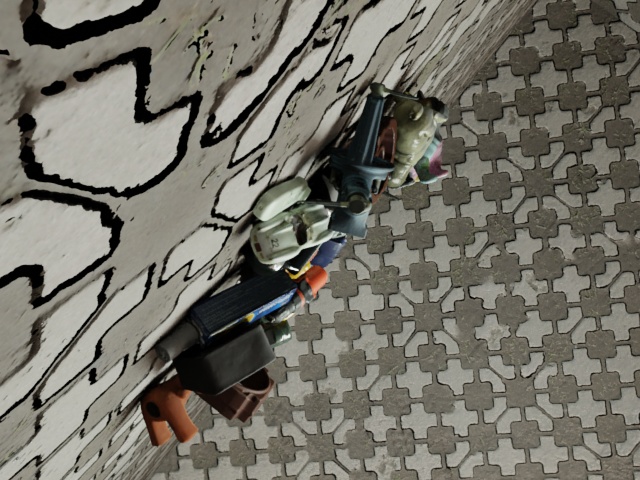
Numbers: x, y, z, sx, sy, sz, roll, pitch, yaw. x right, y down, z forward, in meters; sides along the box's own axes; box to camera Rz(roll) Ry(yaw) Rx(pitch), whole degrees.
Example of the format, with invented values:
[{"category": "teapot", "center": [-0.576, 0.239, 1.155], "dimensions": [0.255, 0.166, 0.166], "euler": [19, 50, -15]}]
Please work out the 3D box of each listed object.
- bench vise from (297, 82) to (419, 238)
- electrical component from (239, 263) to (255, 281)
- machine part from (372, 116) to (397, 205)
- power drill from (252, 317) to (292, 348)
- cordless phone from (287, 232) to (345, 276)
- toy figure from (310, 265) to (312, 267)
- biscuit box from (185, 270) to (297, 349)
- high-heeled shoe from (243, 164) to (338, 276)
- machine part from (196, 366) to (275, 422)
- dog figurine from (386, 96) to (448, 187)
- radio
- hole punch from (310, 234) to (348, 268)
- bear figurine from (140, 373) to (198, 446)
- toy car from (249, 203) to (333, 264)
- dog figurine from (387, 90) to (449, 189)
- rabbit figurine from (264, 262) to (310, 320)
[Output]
[{"category": "bench vise", "center": [0.066, -0.134, 0.877], "dimensions": [0.223, 0.129, 0.240], "euler": [-51, 156, -70]}, {"category": "electrical component", "center": [-0.121, 0.056, 1.042], "dimensions": [0.102, 0.045, 0.078], "euler": [-54, 173, 33]}, {"category": "machine part", "center": [0.103, -0.160, 1.066], "dimensions": [0.179, 0.056, 0.179], "euler": [16, 90, -72]}, {"category": "power drill", "center": [-0.190, 0.242, 1.332], "dimensions": [0.232, 0.086, 0.207], "euler": [-17, 177, -8]}, {"category": "cordless phone", "center": [-0.002, -0.003, 1.155], "dimensions": [0.146, 0.089, 0.184], "euler": [-53, 158, 21]}, {"category": "toy figure", "center": [-0.090, 0.101, 1.457], "dimensions": [0.180, 0.082, 0.089], "euler": [-45, 162, -11]}, {"category": "biscuit box", "center": [-0.135, 0.113, 0.952], "dimensions": [0.203, 0.063, 0.059], "euler": [-25, 159, -38]}, {"category": "high-heeled shoe", "center": [-0.052, -0.048, 0.965], "dimensions": [0.145, 0.086, 0.248], "euler": [28, 78, -48]}, {"category": "machine part", "center": [-0.224, 0.350, 1.366], "dimensions": [0.087, 0.201, 0.201], "euler": [-56, 174, 11]}, {"category": "dog figurine", "center": [0.179, -0.199, 1.155], "dimensions": [0.172, 0.121, 0.190], "euler": [-3, 120, -65]}, {"category": "radio", "center": [-0.180, 0.215, 0.981], "dimensions": [0.131, 0.073, 0.230], "euler": [-25, -178, -29]}, {"category": "hole punch", "center": [-0.008, 0.008, 1.353], "dimensions": [0.092, 0.116, 0.142], "euler": [-32, 162, -49]}, {"category": "bear figurine", "center": [-0.279, 0.317, 1.126], "dimensions": [0.120, 0.131, 0.196], "euler": [-19, -173, 29]}, {"category": "toy car", "center": [-0.040, -0.016, 0.876], "dimensions": [0.056, 0.073, 0.202], "euler": [-14, -173, 37]}, {"category": "dog figurine", "center": [0.223, -0.242, 1.282], "dimensions": [0.192, 0.219, 0.108], "euler": [-6, -171, 41]}, {"category": "rabbit figurine", "center": [-0.088, 0.114, 1.327], "dimensions": [0.173, 0.122, 0.162], "euler": [-50, 178, -23]}]
